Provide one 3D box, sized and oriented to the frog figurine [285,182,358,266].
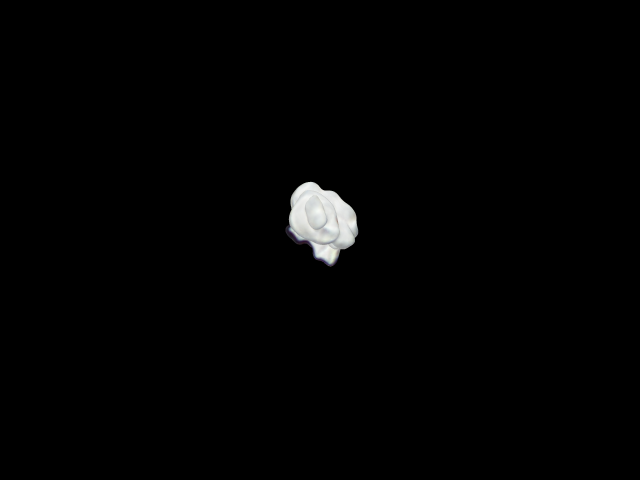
[{"bbox_3d":[0.003,-0.043,0.850,0.123,0.139,0.156,-25,-26,-13],"label":"frog figurine"}]
